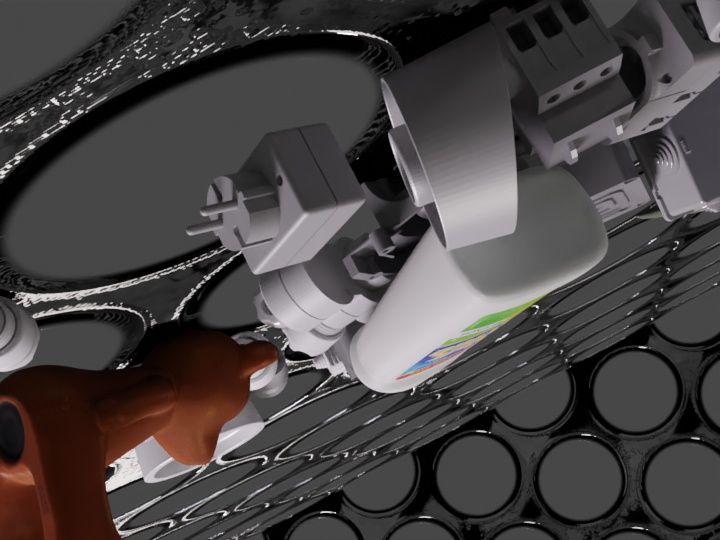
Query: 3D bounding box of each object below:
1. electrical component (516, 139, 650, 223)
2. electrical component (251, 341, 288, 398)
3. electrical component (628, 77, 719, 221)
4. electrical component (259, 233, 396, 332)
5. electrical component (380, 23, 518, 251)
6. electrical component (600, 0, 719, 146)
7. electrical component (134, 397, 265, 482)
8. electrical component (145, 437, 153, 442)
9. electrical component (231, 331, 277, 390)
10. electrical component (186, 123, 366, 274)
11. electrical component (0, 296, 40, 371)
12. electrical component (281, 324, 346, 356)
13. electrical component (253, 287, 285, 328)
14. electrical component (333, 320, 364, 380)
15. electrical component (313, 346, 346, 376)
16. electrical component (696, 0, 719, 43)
[{"bbox_3d":[0.153,-0.066,0.753,0.078,0.057,0.113,-25,167,15],"label":"electrical component"},{"bbox_3d":[-0.080,0.081,0.900,0.040,0.040,0.046,-24,160,-15],"label":"electrical component"},{"bbox_3d":[0.247,-0.093,0.765,0.100,0.099,0.048,-23,178,-18],"label":"electrical component"},{"bbox_3d":[0.000,0.000,0.728,0.074,0.052,0.138,-35,164,26],"label":"electrical component"},{"bbox_3d":[0.050,-0.061,0.520,0.064,0.099,0.099,-21,166,0],"label":"electrical component"},{"bbox_3d":[0.167,-0.118,0.624,0.056,0.050,0.089,-19,164,-31],"label":"electrical component"},{"bbox_3d":[-0.141,0.125,0.896,0.108,0.060,0.108,-26,166,-7],"label":"electrical component"},{"bbox_3d":[-0.149,0.101,0.827,0.055,0.045,0.045,-24,166,-14],"label":"electrical component"},{"bbox_3d":[-0.087,0.068,0.828,0.043,0.043,0.062,-26,165,-6],"label":"electrical component"},{"bbox_3d":[-0.050,-0.031,0.534,0.077,0.047,0.066,-17,162,-38],"label":"electrical component"},{"bbox_3d":[-0.182,0.029,0.530,0.035,0.035,0.061,-26,164,-7],"label":"electrical component"},{"bbox_3d":[-0.029,0.036,0.822,0.043,0.043,0.062,-15,160,-42],"label":"electrical component"},{"bbox_3d":[-0.047,0.021,0.757,0.035,0.035,0.061,-34,168,25],"label":"electrical component"},{"bbox_3d":[0.029,0.039,0.913,0.113,0.057,0.078,-25,166,-9],"label":"electrical component"},{"bbox_3d":[-0.005,0.069,0.982,0.081,0.043,0.043,-25,166,-9],"label":"electrical component"},{"bbox_3d":[0.179,-0.147,0.530,0.045,0.055,0.045,-26,166,-7],"label":"electrical component"}]
